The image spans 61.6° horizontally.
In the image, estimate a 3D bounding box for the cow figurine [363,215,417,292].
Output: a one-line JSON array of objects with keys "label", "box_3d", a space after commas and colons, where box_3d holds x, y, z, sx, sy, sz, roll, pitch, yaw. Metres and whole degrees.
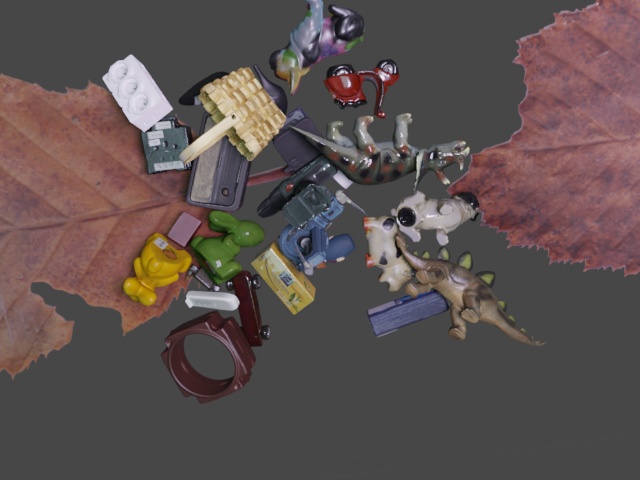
[{"label": "cow figurine", "box_3d": [0.175, 0.034, 1.345, 0.127, 0.085, 0.194, -6, 98, 6]}]

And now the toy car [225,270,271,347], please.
[{"label": "toy car", "box_3d": [-0.181, 0.174, 1.372, 0.089, 0.053, 0.202, -8, 100, 16]}]

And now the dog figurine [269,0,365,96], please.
[{"label": "dog figurine", "box_3d": [-0.011, -0.437, 1.256, 0.191, 0.108, 0.219, 19, 103, -7]}]

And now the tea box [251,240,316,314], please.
[{"label": "tea box", "box_3d": [-0.089, 0.091, 1.337, 0.068, 0.098, 0.169, -39, 99, 10]}]

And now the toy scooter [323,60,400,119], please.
[{"label": "toy scooter", "box_3d": [0.103, -0.353, 1.285, 0.184, 0.075, 0.135, -7, 99, -4]}]

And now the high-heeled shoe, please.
[{"label": "high-heeled shoe", "box_3d": [-0.205, -0.331, 1.299, 0.249, 0.086, 0.145, -14, 130, 18]}]

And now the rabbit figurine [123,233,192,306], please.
[{"label": "rabbit figurine", "box_3d": [-0.414, 0.096, 1.320, 0.122, 0.162, 0.173, 37, 114, -18]}]

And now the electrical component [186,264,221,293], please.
[{"label": "electrical component", "box_3d": [-0.290, 0.090, 1.364, 0.102, 0.045, 0.078, 37, 68, -9]}]

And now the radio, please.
[{"label": "radio", "box_3d": [-0.235, -0.185, 1.304, 0.131, 0.073, 0.229, 13, 99, -3]}]

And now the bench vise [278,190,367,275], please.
[{"label": "bench vise", "box_3d": [-0.009, -0.011, 1.264, 0.224, 0.241, 0.128, -30, 119, 18]}]

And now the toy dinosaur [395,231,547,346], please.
[{"label": "toy dinosaur", "box_3d": [0.361, 0.136, 1.299, 0.471, 0.198, 0.105, 43, 136, -2]}]

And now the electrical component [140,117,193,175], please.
[{"label": "electrical component", "box_3d": [-0.367, -0.230, 1.303, 0.115, 0.058, 0.134, -5, 99, -2]}]

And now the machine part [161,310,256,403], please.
[{"label": "machine part", "box_3d": [-0.281, 0.296, 1.352, 0.201, 0.087, 0.200, -24, 99, 18]}]

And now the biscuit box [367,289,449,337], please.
[{"label": "biscuit box", "box_3d": [0.225, 0.180, 1.377, 0.203, 0.059, 0.062, -20, 98, 2]}]

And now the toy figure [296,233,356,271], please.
[{"label": "toy figure", "box_3d": [0.014, 0.037, 1.352, 0.154, 0.064, 0.057, -27, 136, 8]}]

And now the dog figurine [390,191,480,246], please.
[{"label": "dog figurine", "box_3d": [0.284, -0.073, 1.311, 0.173, 0.190, 0.121, 26, 119, 24]}]

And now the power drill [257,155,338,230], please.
[{"label": "power drill", "box_3d": [-0.052, -0.096, 1.254, 0.232, 0.207, 0.086, -37, 107, 7]}]

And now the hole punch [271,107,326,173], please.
[{"label": "hole punch", "box_3d": [-0.056, -0.245, 1.301, 0.142, 0.092, 0.115, -36, 131, 2]}]

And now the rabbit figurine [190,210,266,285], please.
[{"label": "rabbit figurine", "box_3d": [-0.222, 0.006, 1.324, 0.170, 0.121, 0.159, -37, 84, -24]}]

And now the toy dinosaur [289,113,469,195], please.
[{"label": "toy dinosaur", "box_3d": [0.133, -0.192, 1.259, 0.405, 0.131, 0.192, -7, 93, -11]}]
